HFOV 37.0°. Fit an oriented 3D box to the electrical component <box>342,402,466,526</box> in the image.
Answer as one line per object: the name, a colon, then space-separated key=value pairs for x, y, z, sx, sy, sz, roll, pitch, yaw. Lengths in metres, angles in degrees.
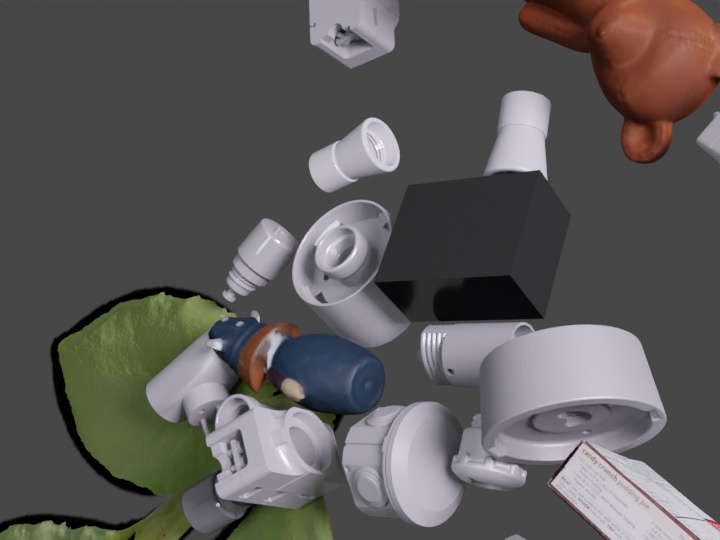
electrical component: x=0.031 y=0.128 z=0.713 sx=0.051 sy=0.080 sz=0.080 roll=-7 pitch=71 yaw=42

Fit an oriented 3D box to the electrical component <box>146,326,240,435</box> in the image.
electrical component: x=-0.126 y=0.099 z=0.866 sx=0.077 sy=0.044 sz=0.079 roll=-41 pitch=55 yaw=20

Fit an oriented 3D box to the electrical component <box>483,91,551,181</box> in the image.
electrical component: x=0.112 y=-0.091 z=0.750 sx=0.044 sy=0.044 sz=0.065 roll=-3 pitch=69 yaw=37

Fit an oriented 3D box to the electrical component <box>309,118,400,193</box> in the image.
electrical component: x=-0.007 y=-0.086 z=0.841 sx=0.065 sy=0.044 sz=0.044 roll=-22 pitch=62 yaw=36

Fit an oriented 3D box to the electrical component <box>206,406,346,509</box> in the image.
electrical component: x=-0.056 y=0.134 z=0.770 sx=0.056 sy=0.089 sz=0.050 roll=-32 pitch=58 yaw=25

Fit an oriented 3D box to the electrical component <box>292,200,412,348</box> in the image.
electrical component: x=0.000 y=0.000 z=0.805 sx=0.099 sy=0.064 sz=0.099 roll=-22 pitch=49 yaw=27

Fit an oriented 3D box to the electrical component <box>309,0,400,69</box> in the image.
electrical component: x=-0.005 y=-0.216 z=0.872 sx=0.050 sy=0.056 sz=0.089 roll=-17 pitch=65 yaw=33

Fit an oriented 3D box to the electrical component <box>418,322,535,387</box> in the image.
electrical component: x=0.075 y=0.057 z=0.725 sx=0.081 sy=0.043 sz=0.043 roll=-3 pitch=73 yaw=37

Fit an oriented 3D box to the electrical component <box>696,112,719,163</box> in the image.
electrical component: x=0.235 y=-0.077 z=0.639 sx=0.047 sy=0.066 sz=0.076 roll=-51 pitch=23 yaw=13

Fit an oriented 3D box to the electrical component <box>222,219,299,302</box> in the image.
electrical component: x=-0.083 y=-0.006 z=0.871 sx=0.078 sy=0.040 sz=0.040 roll=-48 pitch=52 yaw=15

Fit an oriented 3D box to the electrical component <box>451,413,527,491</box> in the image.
electrical component: x=0.088 y=0.110 z=0.699 sx=0.048 sy=0.048 sz=0.062 roll=0 pitch=67 yaw=38

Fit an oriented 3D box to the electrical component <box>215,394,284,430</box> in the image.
electrical component: x=-0.081 y=0.118 z=0.824 sx=0.040 sy=0.046 sz=0.040 roll=-13 pitch=67 yaw=34

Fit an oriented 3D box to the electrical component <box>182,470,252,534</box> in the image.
electrical component: x=-0.101 y=0.172 z=0.825 sx=0.078 sy=0.040 sz=0.040 roll=-33 pitch=57 yaw=24

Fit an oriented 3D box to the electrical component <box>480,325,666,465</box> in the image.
electrical component: x=0.123 y=0.070 z=0.646 sx=0.108 sy=0.108 sz=0.060 roll=-24 pitch=56 yaw=30
